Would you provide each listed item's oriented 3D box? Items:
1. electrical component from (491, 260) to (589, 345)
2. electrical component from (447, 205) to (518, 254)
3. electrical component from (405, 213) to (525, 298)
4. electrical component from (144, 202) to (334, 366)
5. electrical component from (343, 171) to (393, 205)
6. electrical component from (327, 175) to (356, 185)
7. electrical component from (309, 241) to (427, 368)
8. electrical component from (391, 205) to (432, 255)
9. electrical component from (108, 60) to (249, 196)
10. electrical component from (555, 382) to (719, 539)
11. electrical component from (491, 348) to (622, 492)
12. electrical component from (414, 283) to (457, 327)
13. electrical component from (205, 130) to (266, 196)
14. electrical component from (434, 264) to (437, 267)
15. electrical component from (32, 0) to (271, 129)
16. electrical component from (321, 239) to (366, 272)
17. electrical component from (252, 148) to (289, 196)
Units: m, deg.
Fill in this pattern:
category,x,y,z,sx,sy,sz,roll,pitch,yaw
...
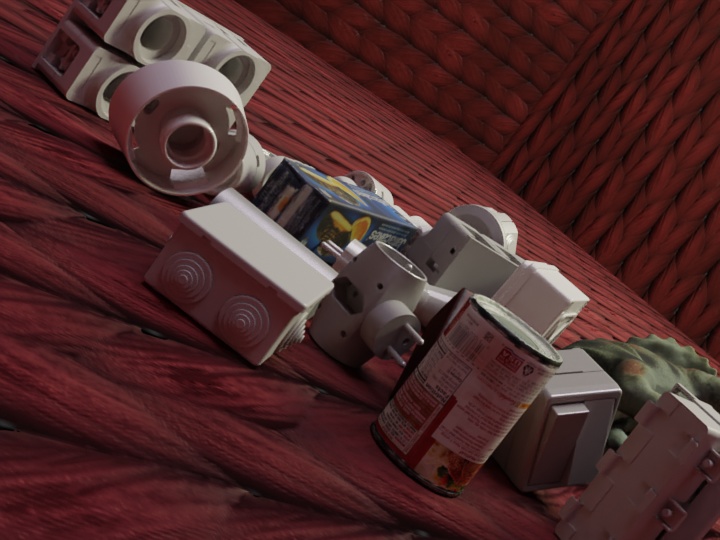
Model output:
category,x,y,z,sx,sy,sz,roll,pitch,yaw
electrical component,0.146,0.049,0.967,0.056,0.108,0.109,43,13,16
electrical component,0.122,-0.028,1.116,0.080,0.080,0.051,42,23,24
electrical component,0.115,0.019,1.043,0.150,0.089,0.061,28,14,-36
electrical component,-0.071,0.007,0.639,0.100,0.048,0.100,37,11,3
electrical component,0.005,-0.076,1.187,0.055,0.055,0.047,44,10,31
electrical component,-0.026,-0.070,1.094,0.079,0.044,0.077,30,13,-28
electrical component,0.014,0.033,0.715,0.043,0.077,0.079,26,16,-46
electrical component,0.050,-0.036,1.161,0.138,0.052,0.073,22,19,-52
electrical component,-0.132,-0.105,0.795,0.099,0.099,0.064,29,20,-34
electrical component,0.186,0.140,0.688,0.063,0.121,0.078,23,17,-41
electrical component,0.132,0.110,0.737,0.062,0.096,0.061,-2,29,-24
electrical component,0.055,0.028,0.953,0.065,0.044,0.044,27,14,-20
electrical component,-0.112,-0.088,0.887,0.055,0.055,0.047,38,15,6
electrical component,0.079,-0.001,1.083,0.043,0.062,0.043,35,11,-8
electrical component,-0.169,-0.173,0.923,0.060,0.105,0.186,43,13,29
electrical component,0.000,0.000,0.882,0.076,0.047,0.083,38,11,6
electrical component,-0.086,-0.087,0.983,0.066,0.048,0.055,26,8,-43
